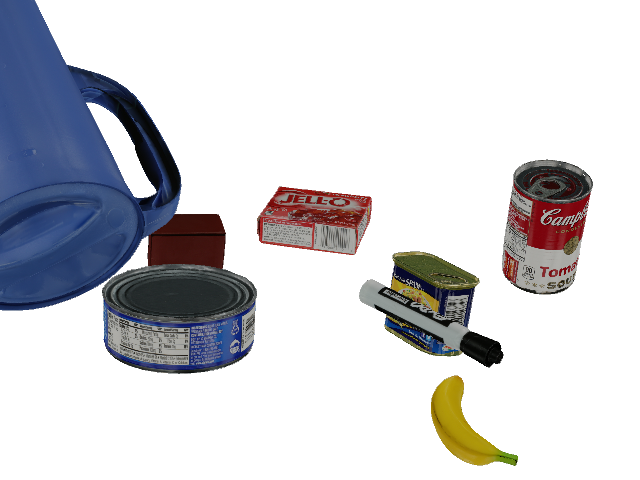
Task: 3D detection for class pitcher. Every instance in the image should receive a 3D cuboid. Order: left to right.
[{"bbox_3d":[-0.215,-0.083,0.763,0.145,0.243,0.149,-36,-31,14],"label":"pitcher"}]

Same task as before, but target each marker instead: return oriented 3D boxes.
[{"bbox_3d":[0.077,0.058,0.753,0.121,0.020,0.020,26,17,38],"label":"marker"}]

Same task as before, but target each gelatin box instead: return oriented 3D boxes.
[{"bbox_3d":[-0.004,-0.019,0.947,0.089,0.030,0.073,8,25,11],"label":"gelatin box"}]

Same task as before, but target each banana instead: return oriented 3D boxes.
[{"bbox_3d":[0.167,0.217,1.280,0.069,0.037,0.198,10,20,-17],"label":"banana"}]

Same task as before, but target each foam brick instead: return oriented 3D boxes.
[{"bbox_3d":[-0.142,0.005,1.123,0.078,0.051,0.053,-1,24,-11],"label":"foam brick"}]

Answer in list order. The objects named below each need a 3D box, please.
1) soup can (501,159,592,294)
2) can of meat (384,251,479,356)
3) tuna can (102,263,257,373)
[{"bbox_3d":[0.200,-0.011,0.952,0.068,0.102,0.068,1,34,-1],"label":"soup can"},{"bbox_3d":[0.116,0.068,1.142,0.057,0.084,0.102,-4,20,-34],"label":"can of meat"},{"bbox_3d":[-0.079,0.043,0.599,0.086,0.034,0.086,3,18,-1],"label":"tuna can"}]
